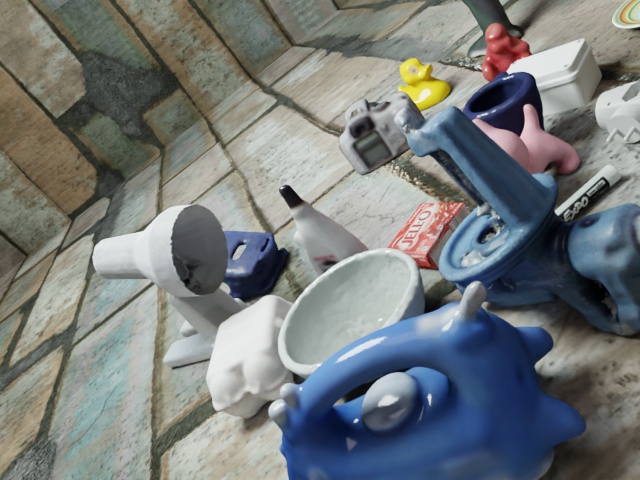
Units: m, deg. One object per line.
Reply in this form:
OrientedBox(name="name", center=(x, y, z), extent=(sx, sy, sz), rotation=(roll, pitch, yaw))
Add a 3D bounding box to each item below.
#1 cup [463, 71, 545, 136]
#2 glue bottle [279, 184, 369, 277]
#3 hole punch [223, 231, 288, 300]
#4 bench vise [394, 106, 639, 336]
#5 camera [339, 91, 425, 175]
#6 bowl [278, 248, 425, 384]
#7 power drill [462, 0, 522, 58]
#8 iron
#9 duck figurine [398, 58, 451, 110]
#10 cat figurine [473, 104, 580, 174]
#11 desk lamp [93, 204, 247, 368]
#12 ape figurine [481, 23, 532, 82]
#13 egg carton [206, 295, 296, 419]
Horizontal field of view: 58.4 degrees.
OrientedBox(name="cup", center=(0.237, -0.150, 0.708), extent=(0.091, 0.095, 0.118), rotation=(-21, 30, 33))
OrientedBox(name="glue bottle", center=(0.006, 0.002, 0.668), extent=(0.078, 0.173, 0.037), rotation=(-16, 33, 39))
OrientedBox(name="hole punch", center=(-0.118, 0.030, 0.889), extent=(0.100, 0.091, 0.109), rotation=(-21, 30, 33))
OrientedBox(name="bench vise", center=(0.165, -0.031, 0.452), extent=(0.206, 0.220, 0.121), rotation=(-16, 33, 40))
OrientedBox(name="camera", center=(0.100, -0.205, 0.982), extent=(0.143, 0.101, 0.137), rotation=(-29, 26, 20))
OrientedBox(name="bowl", center=(0.043, 0.090, 0.586), extent=(0.167, 0.075, 0.167), rotation=(-31, 26, 17))
OrientedBox(name="power drill", center=(0.265, -0.437, 1.027), extent=(0.076, 0.209, 0.228), rotation=(-46, 26, -15))
OrientedBox(name="iron", center=(0.048, 0.127, 0.434), extent=(0.258, 0.142, 0.118), rotation=(-29, 26, 20))
OrientedBox(name="duck figurine", center=(0.175, -0.288, 1.041), extent=(0.104, 0.086, 0.078), rotation=(1, 45, 54))
OrientedBox(name="cat figurine", center=(0.209, -0.093, 0.621), extent=(0.128, 0.118, 0.067), rotation=(-49, 27, -21))
OrientedBox(name="desk lamp", center=(-0.196, 0.064, 0.789), extent=(0.202, 0.214, 0.118), rotation=(-21, 30, 33))
OrientedBox(name="ape figurine", center=(0.285, -0.294, 0.893), extent=(0.077, 0.092, 0.076), rotation=(-17, 32, 39))
OrientedBox(name="egg carton", center=(-0.073, 0.134, 0.676), extent=(0.107, 0.069, 0.150), rotation=(-31, 26, 17))
